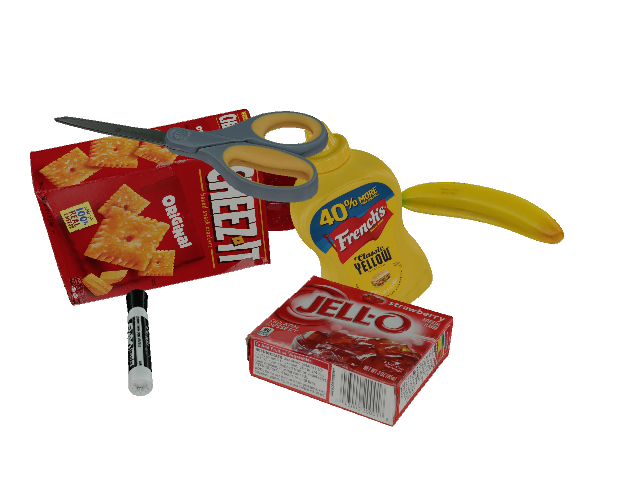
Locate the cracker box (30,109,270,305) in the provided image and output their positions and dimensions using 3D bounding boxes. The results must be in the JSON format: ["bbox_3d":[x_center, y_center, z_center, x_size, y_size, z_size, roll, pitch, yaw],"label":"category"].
[{"bbox_3d":[-0.162,-0.029,1.057,0.213,0.164,0.072,-12,47,-9],"label":"cracker box"}]

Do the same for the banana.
[{"bbox_3d":[0.167,-0.031,1.130,0.198,0.037,0.069,10,39,25],"label":"banana"}]

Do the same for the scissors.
[{"bbox_3d":[-0.082,-0.079,0.761,0.202,0.016,0.096,23,47,22],"label":"scissors"}]

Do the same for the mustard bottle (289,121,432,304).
[{"bbox_3d":[0.027,-0.020,0.918,0.096,0.191,0.058,-26,33,-3],"label":"mustard bottle"}]

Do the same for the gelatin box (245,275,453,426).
[{"bbox_3d":[0.016,0.056,0.573,0.089,0.030,0.073,16,32,24],"label":"gelatin box"}]

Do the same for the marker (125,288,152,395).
[{"bbox_3d":[-0.150,0.080,0.878,0.020,0.020,0.121,0,35,-12],"label":"marker"}]

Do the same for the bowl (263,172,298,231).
[{"bbox_3d":[-0.059,-0.055,1.291,0.162,0.055,0.162,4,26,-2],"label":"bowl"}]
